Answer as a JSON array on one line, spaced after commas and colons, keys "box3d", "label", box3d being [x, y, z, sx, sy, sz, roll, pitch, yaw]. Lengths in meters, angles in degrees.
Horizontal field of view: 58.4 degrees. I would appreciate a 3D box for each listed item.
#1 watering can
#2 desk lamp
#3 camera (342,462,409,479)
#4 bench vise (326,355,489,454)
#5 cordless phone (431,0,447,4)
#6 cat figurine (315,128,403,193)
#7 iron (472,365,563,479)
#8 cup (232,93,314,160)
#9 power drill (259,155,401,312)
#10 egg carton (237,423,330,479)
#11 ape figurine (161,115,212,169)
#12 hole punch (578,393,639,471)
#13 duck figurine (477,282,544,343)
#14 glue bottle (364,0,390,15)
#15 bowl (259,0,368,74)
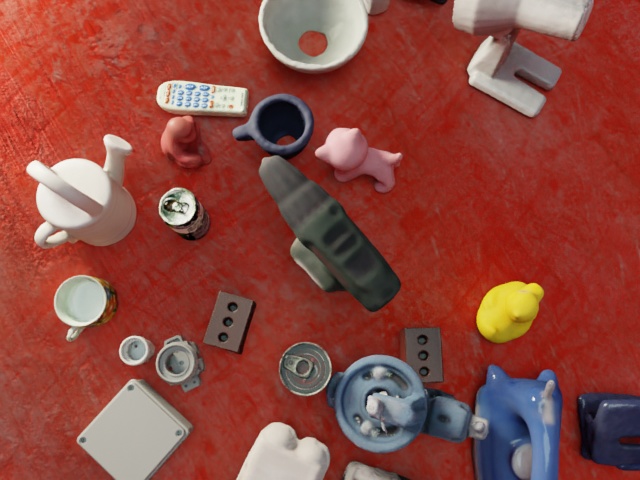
[{"box3d": [-0.323, -0.065, 0.776, 0.101, 0.194, 0.173, 15, 79, 2], "label": "watering can"}, {"box3d": [0.285, -0.307, 0.832, 0.203, 0.213, 0.118, 30, 79, 5], "label": "desk lamp"}, {"box3d": [0.087, 0.380, 0.746, 0.143, 0.101, 0.137, 20, 79, 3], "label": "camera"}, {"box3d": [0.114, 0.204, 0.722, 0.207, 0.220, 0.121, -4, 79, -2], "label": "bench vise"}, {"box3d": [0.188, -0.471, 0.877, 0.094, 0.185, 0.148, 18, 79, 2], "label": "cordless phone"}, {"box3d": [0.059, -0.125, 0.838, 0.127, 0.118, 0.067, 12, 78, 1], "label": "cat figurine"}, {"box3d": [0.274, 0.298, 0.747, 0.118, 0.141, 0.258, 4, 79, 0], "label": "iron"}, {"box3d": [-0.067, -0.154, 0.852, 0.118, 0.095, 0.091, -12, 79, -4], "label": "cup"}, {"box3d": [0.007, 0.003, 0.765, 0.076, 0.208, 0.229, -44, 83, -9], "label": "power drill"}, {"box3d": [-0.057, 0.329, 0.768, 0.107, 0.069, 0.150, 24, 79, 3], "label": "egg carton"}, {"box3d": [-0.202, -0.151, 0.849, 0.076, 0.092, 0.078, 10, 78, 1], "label": "ape figurine"}, {"box3d": [0.422, 0.264, 0.784, 0.108, 0.091, 0.101, 2, 79, -1], "label": "hole punch"}, {"box3d": [0.276, 0.101, 0.815, 0.104, 0.086, 0.077, -43, 83, -9], "label": "duck figurine"}, {"box3d": [0.085, -0.423, 0.870, 0.037, 0.173, 0.078, -23, 80, -6], "label": "glue bottle"}, {"box3d": [-0.009, -0.327, 0.899, 0.167, 0.075, 0.167, 0, 79, -2], "label": "bowl"}]
